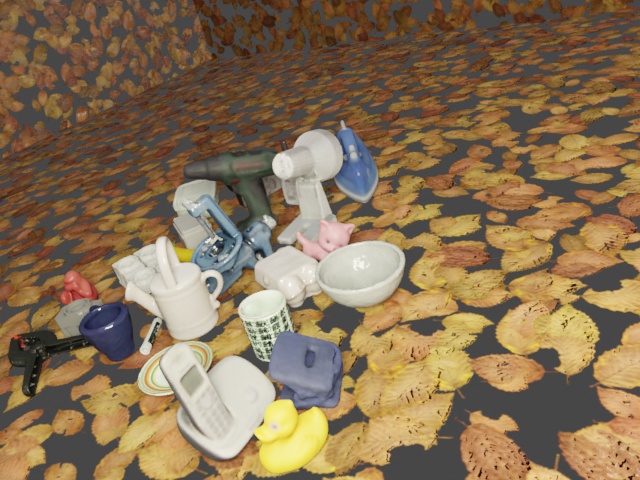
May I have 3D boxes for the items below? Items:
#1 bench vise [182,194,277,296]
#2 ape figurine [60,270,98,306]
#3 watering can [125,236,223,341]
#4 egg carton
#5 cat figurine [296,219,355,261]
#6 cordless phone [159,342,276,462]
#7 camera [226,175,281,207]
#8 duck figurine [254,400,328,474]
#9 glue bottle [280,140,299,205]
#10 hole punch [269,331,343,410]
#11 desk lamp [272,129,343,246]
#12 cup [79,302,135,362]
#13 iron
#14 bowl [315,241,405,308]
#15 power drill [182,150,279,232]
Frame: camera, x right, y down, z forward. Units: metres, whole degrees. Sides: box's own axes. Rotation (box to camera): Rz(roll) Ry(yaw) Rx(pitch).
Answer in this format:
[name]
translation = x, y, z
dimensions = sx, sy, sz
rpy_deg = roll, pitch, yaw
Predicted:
[bench vise]
translation = -0.195, -0.014, 1.181
dimensions = 0.121, 0.220, 0.208
rpy_deg = 7, 36, 35
[ape figurine]
translation = -0.535, 0.109, 1.263
dimensions = 0.077, 0.092, 0.076
rpy_deg = 4, 34, 31
[watering can]
translation = -0.273, 0.086, 1.068
dimensions = 0.173, 0.194, 0.100
rpy_deg = -26, 30, -19
[egg carton]
translation = -0.062, 0.070, 1.125
dimensions = 0.107, 0.069, 0.149
rpy_deg = -30, 32, -25
[cat figurine]
translation = 0.011, 0.004, 1.156
dimensions = 0.127, 0.118, 0.067
rpy_deg = 0, 32, 26
[cordless phone]
translation = -0.147, 0.202, 0.811
dimensions = 0.093, 0.185, 0.148
rpy_deg = 2, 33, 29
[camera]
translation = -0.196, -0.173, 1.590
dimensions = 0.143, 0.101, 0.136
rpy_deg = -33, 33, -28
[duck figurine]
translation = -0.042, 0.252, 0.774
dimensions = 0.105, 0.086, 0.077
rpy_deg = -28, 31, -21
[glue bottle]
translation = -0.070, -0.171, 1.448
dimensions = 0.077, 0.173, 0.037
rpy_deg = 5, 35, 33
[hole punch]
translation = -0.018, 0.191, 0.866
dimensions = 0.101, 0.091, 0.108
rpy_deg = -9, 29, 12
[desk lamp]
translation = -0.028, -0.125, 1.304
dimensions = 0.117, 0.214, 0.204
rpy_deg = 4, 34, 31
[cup]
translation = -0.394, 0.175, 1.075
dimensions = 0.092, 0.095, 0.117
rpy_deg = -33, 33, -28
[iron]
translation = 0.085, -0.210, 1.474
dimensions = 0.118, 0.142, 0.258
rpy_deg = -15, 29, 1
[bowl]
translation = 0.079, 0.074, 1.044
dimensions = 0.167, 0.075, 0.167
rpy_deg = -12, 29, 7
[power drill]
translation = -0.190, -0.118, 1.375
dimensions = 0.230, 0.209, 0.075
rpy_deg = -20, 29, -8
